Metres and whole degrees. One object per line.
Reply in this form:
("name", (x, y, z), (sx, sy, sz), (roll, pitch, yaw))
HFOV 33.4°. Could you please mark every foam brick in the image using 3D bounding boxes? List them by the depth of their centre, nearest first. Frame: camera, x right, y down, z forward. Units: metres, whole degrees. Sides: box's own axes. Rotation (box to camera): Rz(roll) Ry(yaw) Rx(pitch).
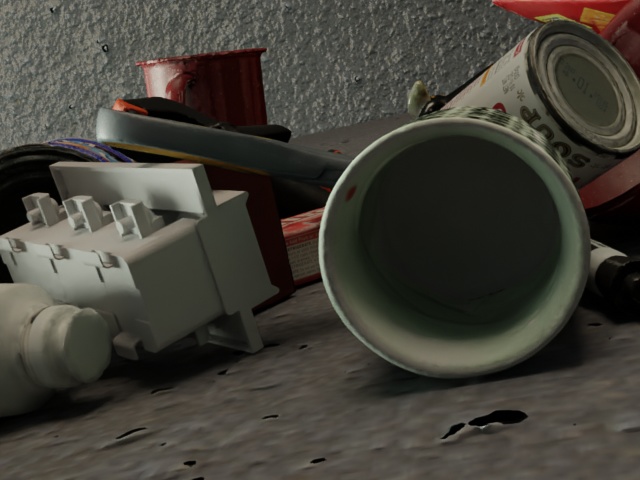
("foam brick", (-0.053, -0.002, 0.522), (0.053, 0.078, 0.051), (-6, 9, 36))

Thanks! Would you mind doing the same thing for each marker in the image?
("marker", (0.101, 0.009, 0.401), (0.020, 0.020, 0.121), (-13, 7, -1))

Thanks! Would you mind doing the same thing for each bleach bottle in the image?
("bleach bottle", (-0.194, 0.049, 0.454), (0.251, 0.068, 0.102), (-6, 4, 25))

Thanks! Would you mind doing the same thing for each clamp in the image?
("clamp", (-0.050, -0.045, 0.647), (0.171, 0.039, 0.120), (5, 27, -47))

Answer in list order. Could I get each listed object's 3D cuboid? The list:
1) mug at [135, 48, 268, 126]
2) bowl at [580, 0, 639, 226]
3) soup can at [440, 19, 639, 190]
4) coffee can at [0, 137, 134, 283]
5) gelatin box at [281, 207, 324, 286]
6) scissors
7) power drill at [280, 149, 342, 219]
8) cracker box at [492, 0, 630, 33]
("mug", (-0.081, -0.088, 0.745), (0.093, 0.081, 0.117), (-5, 9, 10))
("bowl", (0.171, -0.063, 0.497), (0.162, 0.055, 0.162), (-51, 17, 21))
("soup can", (0.087, -0.042, 0.477), (0.068, 0.068, 0.102), (-19, -13, -40))
("coffee can", (-0.143, -0.004, 0.590), (0.102, 0.103, 0.140), (-14, 8, -4))
("gelatin box", (-0.004, 0.001, 0.592), (0.089, 0.030, 0.073), (-17, 8, -29))
("scissors", (0.004, -0.029, 0.454), (0.201, 0.016, 0.096), (11, 2, -18))
("power drill", (-0.069, -0.028, 0.806), (0.187, 0.057, 0.184), (-14, 8, -8))
("cracker box", (0.234, -0.150, 0.639), (0.163, 0.072, 0.214), (9, 8, -29))
